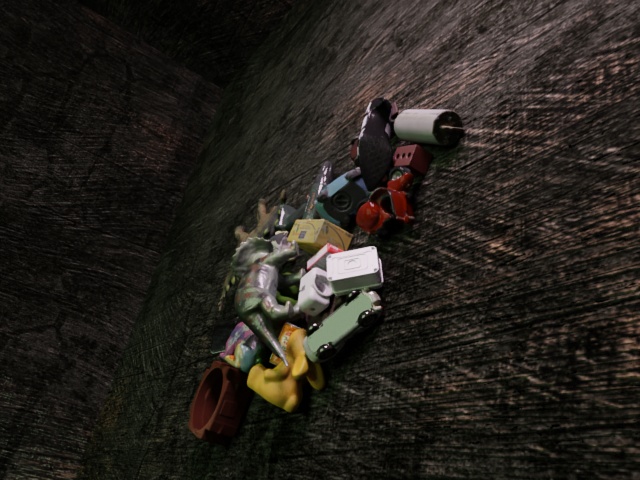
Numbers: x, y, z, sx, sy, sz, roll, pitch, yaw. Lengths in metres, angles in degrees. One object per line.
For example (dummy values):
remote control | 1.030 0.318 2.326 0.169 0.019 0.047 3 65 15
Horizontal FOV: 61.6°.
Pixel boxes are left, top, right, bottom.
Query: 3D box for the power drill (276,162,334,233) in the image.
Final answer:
power drill | -0.037 -0.102 1.585 0.207 0.086 0.232 -22 49 44

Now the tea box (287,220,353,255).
tea box | -0.003 -0.004 1.389 0.170 0.098 0.068 0 64 64

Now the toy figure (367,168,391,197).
toy figure | 0.152 -0.158 1.295 0.064 0.057 0.154 -13 48 49

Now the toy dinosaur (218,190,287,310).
toy dinosaur | -0.225 0.030 1.772 0.471 0.105 0.199 -55 29 26

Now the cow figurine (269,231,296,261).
cow figurine | -0.139 0.028 1.609 0.167 0.068 0.098 -16 80 57

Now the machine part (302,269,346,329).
machine part | 0.024 0.137 1.249 0.179 0.056 0.179 -45 29 34

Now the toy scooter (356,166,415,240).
toy scooter | 0.152 -0.063 1.182 0.184 0.075 0.135 -49 43 34

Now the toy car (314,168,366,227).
toy car | 0.067 -0.117 1.368 0.161 0.109 0.103 -44 12 17

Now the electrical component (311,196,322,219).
electrical component | 0.019 -0.077 1.441 0.078 0.045 0.102 -26 52 17

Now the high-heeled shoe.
high-heeled shoe | 0.129 -0.228 1.288 0.145 0.086 0.248 119 164 -84

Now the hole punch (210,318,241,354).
hole punch | -0.249 0.301 1.592 0.116 0.092 0.142 -15 43 20

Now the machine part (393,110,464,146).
machine part | 0.239 -0.252 1.199 0.079 0.079 0.243 -62 25 1

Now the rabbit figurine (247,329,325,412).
rabbit figurine | -0.063 0.283 1.199 0.162 0.121 0.173 9 69 59

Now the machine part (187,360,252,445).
machine part | -0.274 0.444 1.475 0.202 0.087 0.201 -4 62 59

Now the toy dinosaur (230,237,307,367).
toy dinosaur | -0.135 0.126 1.269 0.192 0.131 0.405 -13 37 18

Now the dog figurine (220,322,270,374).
dog figurine | -0.173 0.247 1.459 0.192 0.108 0.219 -1 62 63

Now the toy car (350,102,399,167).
toy car | 0.148 -0.279 1.423 0.202 0.053 0.089 -45 36 40

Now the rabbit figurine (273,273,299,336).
rabbit figurine | -0.129 0.150 1.403 0.159 0.121 0.170 -35 51 -15

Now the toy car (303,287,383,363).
toy car | 0.047 0.179 1.128 0.202 0.056 0.074 -41 52 13
